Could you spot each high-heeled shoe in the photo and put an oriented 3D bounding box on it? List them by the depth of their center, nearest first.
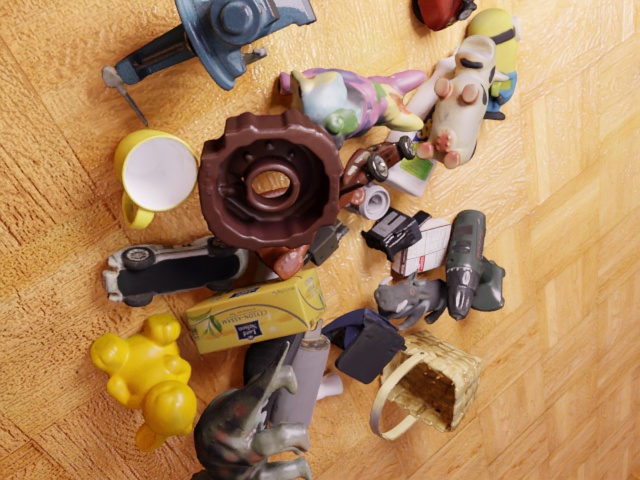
[{"bbox_3d":[-0.079,0.249,0.890,0.248,0.086,0.145,-46,137,4],"label":"high-heeled shoe"}]

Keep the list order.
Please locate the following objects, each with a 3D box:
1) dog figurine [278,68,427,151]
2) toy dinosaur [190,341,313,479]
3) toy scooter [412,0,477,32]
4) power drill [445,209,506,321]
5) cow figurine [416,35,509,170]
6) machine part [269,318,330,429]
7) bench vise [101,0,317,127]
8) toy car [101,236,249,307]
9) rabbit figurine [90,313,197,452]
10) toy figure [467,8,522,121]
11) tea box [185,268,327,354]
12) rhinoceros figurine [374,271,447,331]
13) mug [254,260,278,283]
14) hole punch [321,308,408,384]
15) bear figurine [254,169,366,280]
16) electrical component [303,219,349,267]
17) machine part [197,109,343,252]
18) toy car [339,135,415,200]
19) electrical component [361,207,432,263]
[{"bbox_3d":[0.057,-0.182,0.736,0.219,0.192,0.108,-9,111,-16],"label":"dog figurine"},{"bbox_3d":[-0.115,0.294,0.776,0.192,0.131,0.404,-13,125,-13],"label":"toy dinosaur"},{"bbox_3d":[0.195,-0.388,0.759,0.075,0.135,0.183,-20,123,-29],"label":"toy scooter"},{"bbox_3d":[0.297,0.073,1.043,0.207,0.086,0.232,36,56,-45],"label":"power drill"},{"bbox_3d":[0.220,-0.207,0.809,0.127,0.086,0.194,-14,120,-58],"label":"cow figurine"},{"bbox_3d":[-0.037,0.244,0.929,0.079,0.079,0.243,1,111,-36],"label":"machine part"},{"bbox_3d":[-0.129,-0.231,0.601,0.241,0.224,0.128,-21,123,10],"label":"bench vise"},{"bbox_3d":[-0.193,0.038,0.736,0.202,0.056,0.073,-8,123,-31],"label":"toy car"},{"bbox_3d":[-0.222,0.205,0.717,0.122,0.173,0.162,-14,115,-34],"label":"rabbit figurine"},{"bbox_3d":[0.290,-0.294,0.908,0.089,0.082,0.179,-18,123,-30],"label":"toy figure"},{"bbox_3d":[-0.086,0.098,0.749,0.170,0.098,0.068,-14,95,16],"label":"tea box"},{"bbox_3d":[0.172,0.110,0.990,0.190,0.073,0.112,1,142,-40],"label":"rhinoceros figurine"},{"bbox_3d":[-0.054,0.077,0.836,0.109,0.081,0.107,-11,111,-21],"label":"mug"},{"bbox_3d":[0.075,0.176,0.958,0.116,0.092,0.142,-47,126,4],"label":"hole punch"},{"bbox_3d":[-0.020,-0.046,0.773,0.196,0.132,0.120,-37,99,-8],"label":"bear figurine"},{"bbox_3d":[-0.003,-0.001,0.862,0.102,0.045,0.078,-46,158,-5],"label":"electrical component"},{"bbox_3d":[-0.058,-0.067,0.632,0.179,0.056,0.179,-5,124,-7],"label":"machine part"},{"bbox_3d":[0.069,-0.105,0.752,0.202,0.089,0.053,-36,105,-58],"label":"toy car"},{"bbox_3d":[0.140,-0.022,0.932,0.119,0.075,0.047,-38,129,-10],"label":"electrical component"}]
